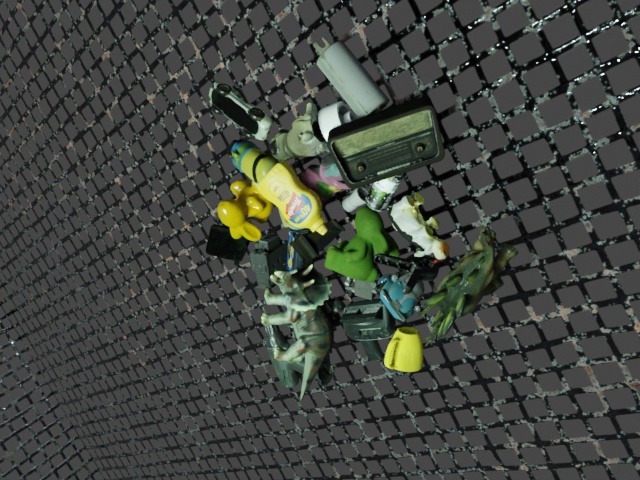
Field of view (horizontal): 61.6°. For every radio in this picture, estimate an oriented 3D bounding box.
[{"bbox_3d":[0.141,-0.202,1.139,0.230,0.073,0.131,-16,120,15],"label":"radio"}]

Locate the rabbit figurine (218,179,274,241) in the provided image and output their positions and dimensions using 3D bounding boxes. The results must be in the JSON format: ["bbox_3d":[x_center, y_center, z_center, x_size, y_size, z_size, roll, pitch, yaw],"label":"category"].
[{"bbox_3d":[-0.208,-0.078,1.422,0.122,0.173,0.162,8,111,26],"label":"rabbit figurine"}]

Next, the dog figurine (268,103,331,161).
[{"bbox_3d":[-0.061,-0.228,1.265,0.191,0.172,0.121,-20,88,30],"label":"dog figurine"}]

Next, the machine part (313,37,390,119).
[{"bbox_3d":[0.073,-0.347,1.179,0.243,0.079,0.079,51,128,3],"label":"machine part"}]

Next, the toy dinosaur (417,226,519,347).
[{"bbox_3d":[0.301,0.114,1.162,0.105,0.198,0.470,42,161,24],"label":"toy dinosaur"}]

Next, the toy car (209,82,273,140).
[{"bbox_3d":[-0.207,-0.331,1.382,0.202,0.056,0.073,39,133,14],"label":"toy car"}]

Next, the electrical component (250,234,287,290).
[{"bbox_3d":[-0.134,0.054,1.468,0.058,0.115,0.134,6,116,29],"label":"electrical component"}]

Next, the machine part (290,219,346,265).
[{"bbox_3d":[-0.003,-0.004,1.354,0.084,0.139,0.039,55,174,15],"label":"machine part"}]

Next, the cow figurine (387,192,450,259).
[{"bbox_3d":[0.222,-0.019,1.233,0.098,0.068,0.167,-33,88,44],"label":"cow figurine"}]

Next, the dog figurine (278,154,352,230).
[{"bbox_3d":[0.006,-0.116,1.309,0.219,0.108,0.191,1,110,30],"label":"dog figurine"}]

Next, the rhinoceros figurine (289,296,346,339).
[{"bbox_3d":[-0.003,0.216,1.488,0.190,0.073,0.112,-28,88,38],"label":"rhinoceros figurine"}]

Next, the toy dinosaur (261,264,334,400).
[{"bbox_3d":[-0.033,0.227,1.394,0.192,0.131,0.404,-14,111,17],"label":"toy dinosaur"}]

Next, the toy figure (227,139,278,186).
[{"bbox_3d":[-0.171,-0.200,1.379,0.180,0.082,0.089,46,161,30],"label":"toy figure"}]

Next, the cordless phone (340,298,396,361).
[{"bbox_3d":[0.146,0.248,1.408,0.147,0.089,0.184,-11,115,35],"label":"cordless phone"}]

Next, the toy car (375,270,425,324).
[{"bbox_3d":[0.197,0.121,1.278,0.103,0.161,0.109,-35,95,10],"label":"toy car"}]

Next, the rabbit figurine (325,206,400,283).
[{"bbox_3d":[0.107,0.009,1.293,0.159,0.121,0.170,27,109,28],"label":"rabbit figurine"}]

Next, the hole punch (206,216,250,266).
[{"bbox_3d":[-0.259,-0.009,1.551,0.116,0.092,0.142,17,120,-7],"label":"hole punch"}]

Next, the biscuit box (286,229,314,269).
[{"bbox_3d":[-0.055,0.068,1.444,0.059,0.063,0.202,-122,33,-58],"label":"biscuit box"}]

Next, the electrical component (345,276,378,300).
[{"bbox_3d":[0.110,0.115,1.380,0.102,0.045,0.078,20,119,25],"label":"electrical component"}]

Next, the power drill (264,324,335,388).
[{"bbox_3d":[-0.067,0.340,1.575,0.208,0.086,0.231,3,114,28],"label":"power drill"}]
